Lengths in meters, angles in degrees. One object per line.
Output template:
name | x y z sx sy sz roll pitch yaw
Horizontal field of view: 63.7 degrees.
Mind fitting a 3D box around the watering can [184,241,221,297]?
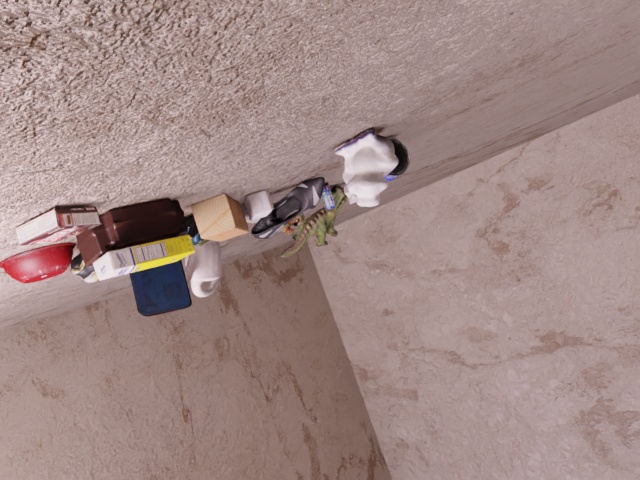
watering can | -0.378 0.070 1.608 0.104 0.225 0.347 -3 179 9

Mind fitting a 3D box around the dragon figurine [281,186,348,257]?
dragon figurine | 0.006 -0.093 1.842 0.416 0.123 0.238 -38 154 -58

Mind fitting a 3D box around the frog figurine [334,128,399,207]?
frog figurine | 0.117 -0.159 1.179 0.136 0.160 0.123 -21 177 17
